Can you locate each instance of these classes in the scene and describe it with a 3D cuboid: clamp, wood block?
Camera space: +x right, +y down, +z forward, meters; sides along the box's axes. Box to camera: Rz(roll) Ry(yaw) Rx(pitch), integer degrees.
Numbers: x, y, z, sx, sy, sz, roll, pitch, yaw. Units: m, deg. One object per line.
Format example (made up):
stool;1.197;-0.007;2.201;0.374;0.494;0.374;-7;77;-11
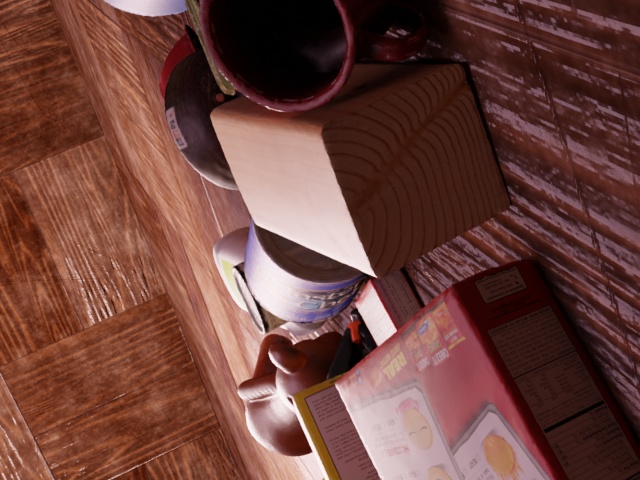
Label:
clamp;0.040;0.155;0.904;0.039;0.120;0.171;60;-172;-57
wood block;0.014;-0.052;0.657;0.206;0.090;0.090;23;137;67

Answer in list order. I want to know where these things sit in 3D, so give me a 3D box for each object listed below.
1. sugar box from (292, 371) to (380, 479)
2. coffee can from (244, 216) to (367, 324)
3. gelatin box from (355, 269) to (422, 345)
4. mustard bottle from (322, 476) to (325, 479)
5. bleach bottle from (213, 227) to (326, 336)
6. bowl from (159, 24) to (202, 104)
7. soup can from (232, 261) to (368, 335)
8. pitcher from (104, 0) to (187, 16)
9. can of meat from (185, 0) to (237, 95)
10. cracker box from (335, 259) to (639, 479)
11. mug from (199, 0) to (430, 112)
sugar box;0.056;0.175;0.758;0.048;0.093;0.176;85;162;-65
coffee can;-0.005;0.001;0.831;0.103;0.102;0.140;63;167;12
gelatin box;0.065;0.072;0.840;0.089;0.030;0.073;61;166;13
mustard bottle;0.036;0.205;0.813;0.096;0.191;0.058;13;155;43
bleach bottle;-0.047;0.046;1.173;0.102;0.068;0.251;66;165;-12
bowl;-0.107;-0.123;1.021;0.162;0.055;0.162;59;-176;-8
soup can;-0.018;0.033;0.938;0.068;0.102;0.068;60;166;25
pitcher;-0.118;-0.262;0.738;0.243;0.149;0.145;148;104;-74
can of meat;-0.044;-0.163;0.733;0.102;0.084;0.057;69;167;-15
cracker box;0.110;0.140;0.612;0.214;0.072;0.164;62;148;15
mug;0.004;-0.126;0.585;0.117;0.081;0.093;17;128;20
